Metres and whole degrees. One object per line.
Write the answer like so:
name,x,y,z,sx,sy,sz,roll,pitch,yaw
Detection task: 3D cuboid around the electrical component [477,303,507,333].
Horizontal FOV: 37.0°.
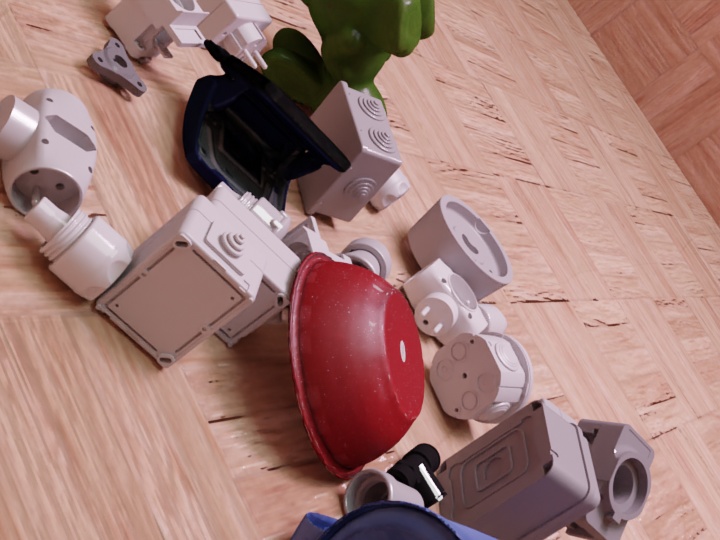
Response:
electrical component,0.124,0.053,1.058,0.078,0.040,0.040,5,53,-58

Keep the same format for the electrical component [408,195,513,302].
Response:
electrical component,0.094,-0.014,1.066,0.108,0.060,0.108,40,26,-24

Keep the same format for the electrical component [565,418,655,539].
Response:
electrical component,0.200,0.173,0.884,0.050,0.056,0.089,44,64,-29

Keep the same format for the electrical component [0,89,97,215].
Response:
electrical component,-0.203,-0.080,0.652,0.079,0.043,0.077,34,31,-37

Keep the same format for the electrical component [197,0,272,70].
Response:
electrical component,-0.111,-0.215,0.986,0.076,0.047,0.066,57,25,7

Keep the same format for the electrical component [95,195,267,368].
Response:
electrical component,-0.103,0.001,0.660,0.062,0.096,0.061,45,25,-19

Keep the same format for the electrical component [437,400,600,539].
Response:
electrical component,0.120,0.164,0.822,0.057,0.113,0.078,37,29,-25

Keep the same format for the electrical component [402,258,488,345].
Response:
electrical component,0.074,0.037,0.987,0.077,0.044,0.079,53,25,-1

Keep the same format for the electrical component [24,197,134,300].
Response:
electrical component,-0.168,-0.016,0.633,0.062,0.043,0.043,44,26,-17

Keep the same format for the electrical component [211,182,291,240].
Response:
electrical component,-0.086,-0.039,0.806,0.062,0.048,0.048,43,26,-6

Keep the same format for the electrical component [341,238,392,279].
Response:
electrical component,0.000,0.000,0.905,0.045,0.045,0.055,51,24,-5

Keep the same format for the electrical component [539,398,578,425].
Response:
electrical component,0.160,0.170,0.945,0.061,0.062,0.096,37,29,-32

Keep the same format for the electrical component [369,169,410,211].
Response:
electrical component,0.017,-0.093,1.056,0.062,0.043,0.043,52,25,0

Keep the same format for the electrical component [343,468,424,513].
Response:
electrical component,0.017,0.160,0.736,0.046,0.040,0.040,32,32,-48

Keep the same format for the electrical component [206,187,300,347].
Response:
electrical component,-0.086,0.000,0.733,0.096,0.062,0.061,44,26,-20

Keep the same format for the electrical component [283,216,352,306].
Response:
electrical component,-0.035,0.005,0.842,0.064,0.042,0.081,30,35,-48

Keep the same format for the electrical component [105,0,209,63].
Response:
electrical component,-0.164,-0.203,0.857,0.081,0.064,0.042,56,23,4

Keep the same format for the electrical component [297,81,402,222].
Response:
electrical component,-0.013,-0.102,0.953,0.048,0.099,0.099,16,43,-35

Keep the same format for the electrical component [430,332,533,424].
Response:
electrical component,0.104,0.092,0.929,0.051,0.080,0.080,10,49,-49
